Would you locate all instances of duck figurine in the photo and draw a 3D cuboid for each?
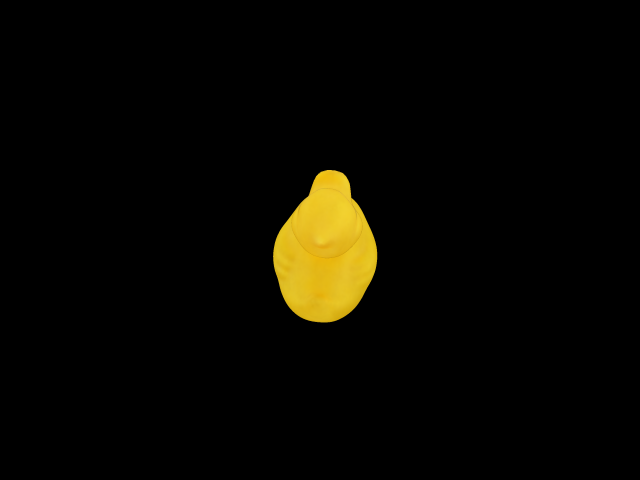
[{"bbox_3d":[0.004,0.001,0.400,0.077,0.086,0.104,7,70,3],"label":"duck figurine"}]
